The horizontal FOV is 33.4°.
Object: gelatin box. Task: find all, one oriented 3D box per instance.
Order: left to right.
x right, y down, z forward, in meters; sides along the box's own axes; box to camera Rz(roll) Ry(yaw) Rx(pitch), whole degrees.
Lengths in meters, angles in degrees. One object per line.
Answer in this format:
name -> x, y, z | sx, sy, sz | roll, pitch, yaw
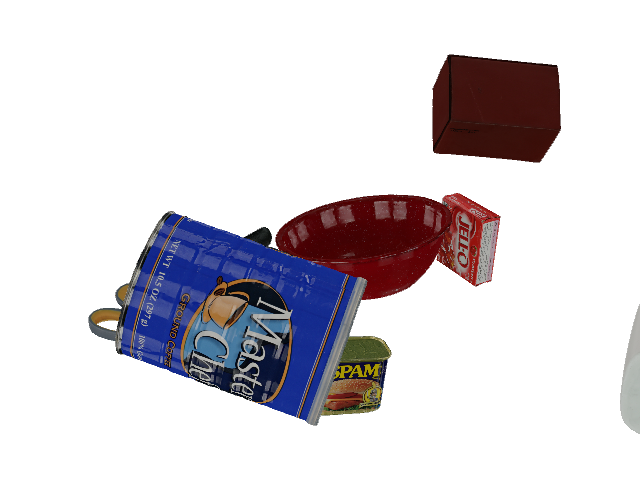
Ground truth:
gelatin box -> 0.173, -0.002, 1.259 | 0.030, 0.089, 0.073 | -15, 33, -29

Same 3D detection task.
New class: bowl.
bowl -> 0.043, 0.011, 0.972 | 0.162, 0.055, 0.162 | -9, 21, 3

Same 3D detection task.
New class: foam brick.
foam brick -> 0.120, -0.090, 0.730 | 0.078, 0.051, 0.053 | 5, -21, -6

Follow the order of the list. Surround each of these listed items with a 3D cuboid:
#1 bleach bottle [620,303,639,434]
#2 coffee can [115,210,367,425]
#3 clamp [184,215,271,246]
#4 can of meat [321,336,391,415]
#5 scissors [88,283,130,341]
bleach bottle -> 0.277, 0.062, 0.757 | 0.103, 0.068, 0.250 | 11, 22, 20
coffee can -> -0.051, 0.051, 0.710 | 0.140, 0.103, 0.103 | 20, 1, 3
clamp -> -0.125, 0.030, 1.240 | 0.120, 0.039, 0.171 | -2, 40, 11
can of meat -> 0.033, 0.173, 1.362 | 0.102, 0.084, 0.057 | 0, 24, -17
scissors -> -0.121, 0.074, 1.033 | 0.201, 0.016, 0.096 | 3, 32, -3
